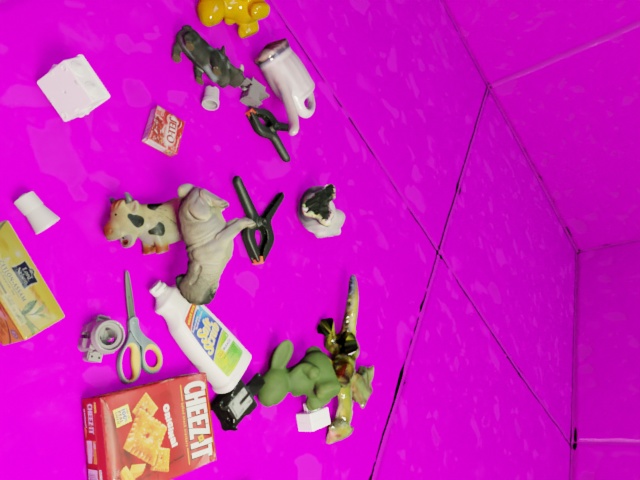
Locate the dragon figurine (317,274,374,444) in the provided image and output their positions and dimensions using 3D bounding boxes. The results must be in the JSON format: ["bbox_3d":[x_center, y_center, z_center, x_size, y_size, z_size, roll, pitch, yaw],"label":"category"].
[{"bbox_3d":[0.082,0.318,1.346,0.238,0.122,0.420,61,38,-41],"label":"dragon figurine"}]

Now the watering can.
[{"bbox_3d":[-0.087,-0.417,1.379,0.221,0.103,0.355,54,23,-22],"label":"watering can"}]

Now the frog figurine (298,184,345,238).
[{"bbox_3d":[0.004,-0.071,1.404,0.157,0.122,0.139,70,6,-72],"label":"frog figurine"}]
